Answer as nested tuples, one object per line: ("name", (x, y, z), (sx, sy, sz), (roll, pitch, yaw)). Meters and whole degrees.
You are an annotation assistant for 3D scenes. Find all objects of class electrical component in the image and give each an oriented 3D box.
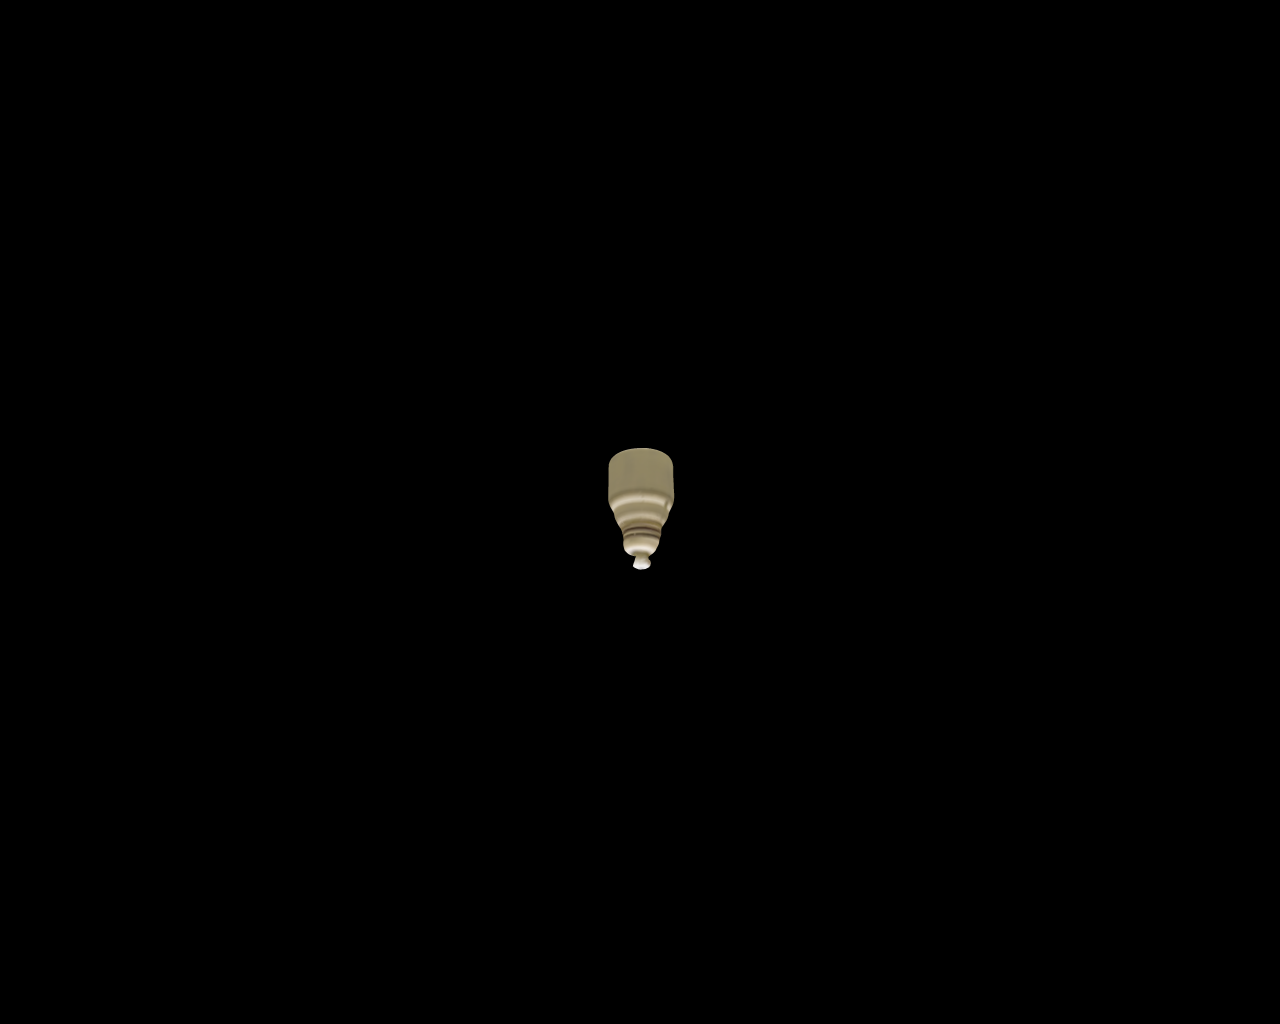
("electrical component", (0.001, -0.003, 0.650), (0.040, 0.078, 0.040), (0, -24, 0))
